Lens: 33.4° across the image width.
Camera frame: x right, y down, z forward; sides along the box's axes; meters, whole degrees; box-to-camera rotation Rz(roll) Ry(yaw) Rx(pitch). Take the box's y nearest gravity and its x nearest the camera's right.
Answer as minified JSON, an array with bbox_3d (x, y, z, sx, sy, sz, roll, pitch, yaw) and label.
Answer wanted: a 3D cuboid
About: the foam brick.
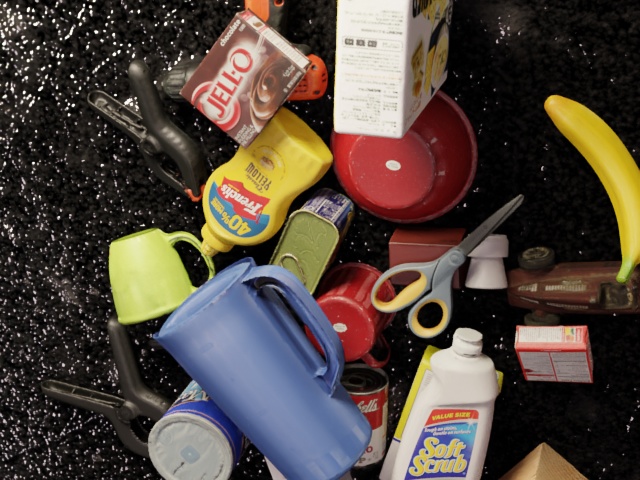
[{"bbox_3d":[0.116,0.018,1.143,0.078,0.053,0.051,3,113,17],"label":"foam brick"}]

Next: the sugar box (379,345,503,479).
[{"bbox_3d":[0.137,0.215,1.223,0.093,0.048,0.176,21,120,8],"label":"sugar box"}]

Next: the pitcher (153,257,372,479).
[{"bbox_3d":[-0.047,0.143,1.133,0.145,0.149,0.243,-41,101,-13],"label":"pitcher"}]

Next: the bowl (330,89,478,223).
[{"bbox_3d":[0.081,-0.084,1.111,0.162,0.055,0.162,7,113,15],"label":"bowl"}]

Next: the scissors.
[{"bbox_3d":[0.145,0.036,1.101,0.202,0.016,0.096,-28,103,26],"label":"scissors"}]

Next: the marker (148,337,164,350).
[{"bbox_3d":[-0.153,0.123,1.296,0.121,0.020,0.020,-4,110,20],"label":"marker"}]

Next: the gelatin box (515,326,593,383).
[{"bbox_3d":[0.250,0.121,1.131,0.073,0.030,0.089,-1,150,19],"label":"gelatin box"}]

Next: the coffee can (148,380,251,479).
[{"bbox_3d":[-0.126,0.215,1.257,0.103,0.140,0.103,7,114,16],"label":"coffee can"}]

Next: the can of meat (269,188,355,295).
[{"bbox_3d":[-0.008,0.002,1.160,0.057,0.083,0.102,28,117,6],"label":"can of meat"}]

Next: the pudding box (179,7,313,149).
[{"bbox_3d":[-0.074,-0.163,1.078,0.090,0.039,0.114,39,117,-4],"label":"pudding box"}]

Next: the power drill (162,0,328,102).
[{"bbox_3d":[-0.089,-0.231,1.107,0.184,0.057,0.188,0,114,15],"label":"power drill"}]

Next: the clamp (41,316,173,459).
[{"bbox_3d":[-0.249,0.214,1.356,0.165,0.036,0.210,-34,99,28],"label":"clamp"}]

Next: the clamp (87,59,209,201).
[{"bbox_3d":[-0.189,-0.116,1.190,0.120,0.039,0.171,-2,124,52],"label":"clamp"}]

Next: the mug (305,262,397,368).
[{"bbox_3d":[0.038,0.092,1.184,0.093,0.081,0.117,-28,101,26],"label":"mug"}]

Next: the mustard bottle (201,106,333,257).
[{"bbox_3d":[-0.075,-0.051,1.174,0.096,0.058,0.192,44,119,7],"label":"mustard bottle"}]

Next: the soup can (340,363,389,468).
[{"bbox_3d":[0.044,0.203,1.236,0.068,0.068,0.102,7,115,15],"label":"soup can"}]

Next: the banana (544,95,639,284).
[{"bbox_3d":[0.285,-0.060,1.048,0.037,0.069,0.198,-23,92,54],"label":"banana"}]

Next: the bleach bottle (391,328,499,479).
[{"bbox_3d":[0.132,0.209,1.160,0.103,0.068,0.251,12,115,11],"label":"bleach bottle"}]

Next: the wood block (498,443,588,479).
[{"bbox_3d":[0.214,0.340,1.224,0.090,0.090,0.206,41,118,-1],"label":"wood block"}]
